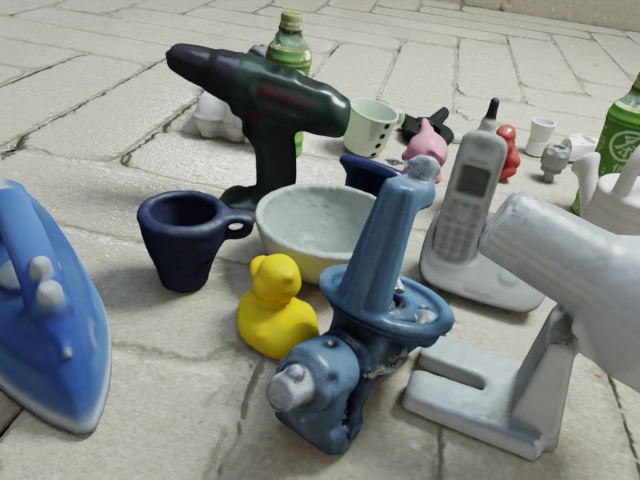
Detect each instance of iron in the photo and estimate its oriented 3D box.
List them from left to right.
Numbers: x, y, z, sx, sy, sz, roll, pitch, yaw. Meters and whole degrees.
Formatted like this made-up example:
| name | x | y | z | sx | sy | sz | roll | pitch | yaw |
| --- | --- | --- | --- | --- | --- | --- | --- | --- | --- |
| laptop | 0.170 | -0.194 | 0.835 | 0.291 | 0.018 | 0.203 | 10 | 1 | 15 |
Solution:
| name | x | y | z | sx | sy | sz | roll | pitch | yaw |
| --- | --- | --- | --- | --- | --- | --- | --- | --- | --- |
| iron | -0.248 | 0.034 | 0.496 | 0.119 | 0.141 | 0.257 | -18 | 40 | -34 |

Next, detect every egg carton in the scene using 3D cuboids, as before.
| name | x | y | z | sx | sy | sz | roll | pitch | yaw |
| --- | --- | --- | --- | --- | --- | --- | --- | --- | --- |
| egg carton | -0.154 | -0.227 | 0.996 | 0.107 | 0.069 | 0.150 | 8 | 32 | 1 |

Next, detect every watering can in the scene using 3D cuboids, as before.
| name | x | y | z | sx | sy | sz | roll | pitch | yaw |
| --- | --- | --- | --- | --- | --- | --- | --- | --- | --- |
| watering can | 0.381 | -0.048 | 0.707 | 0.172 | 0.194 | 0.101 | 31 | 39 | 33 |

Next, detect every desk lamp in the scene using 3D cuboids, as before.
| name | x | y | z | sx | sy | sz | roll | pitch | yaw |
| --- | --- | --- | --- | --- | --- | --- | --- | --- | --- |
| desk lamp | 0.189 | 0.072 | 0.459 | 0.202 | 0.213 | 0.118 | 17 | 33 | 15 |

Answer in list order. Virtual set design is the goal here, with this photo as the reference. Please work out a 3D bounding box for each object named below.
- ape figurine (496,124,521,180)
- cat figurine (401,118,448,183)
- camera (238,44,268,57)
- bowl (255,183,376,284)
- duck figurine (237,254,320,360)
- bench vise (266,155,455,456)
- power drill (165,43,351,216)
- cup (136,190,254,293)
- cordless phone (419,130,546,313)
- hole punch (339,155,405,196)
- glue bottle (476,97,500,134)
| name | x | y | z | sx | sy | sz | roll | pitch | yaw |
| --- | --- | --- | --- | --- | --- | --- | --- | --- | --- |
| ape figurine | 0.294 | -0.146 | 0.940 | 0.077 | 0.092 | 0.076 | 27 | 37 | 28 |
| cat figurine | 0.158 | -0.129 | 0.861 | 0.067 | 0.118 | 0.128 | 13 | 33 | 9 |
| camera | -0.115 | -0.318 | 1.119 | 0.143 | 0.101 | 0.136 | -13 | 38 | -30 |
| bowl | 0.006 | 0.002 | 0.662 | 0.167 | 0.075 | 0.167 | 5 | 32 | -3 |
| duck figurine | -0.039 | 0.057 | 0.556 | 0.078 | 0.086 | 0.104 | -15 | 38 | -31 |
| bench vise | 0.047 | 0.053 | 0.454 | 0.121 | 0.220 | 0.208 | 15 | 33 | 12 |
| power drill | -0.081 | -0.132 | 0.730 | 0.229 | 0.208 | 0.075 | 7 | 32 | 0 |
| cup | -0.130 | 0.007 | 0.608 | 0.118 | 0.095 | 0.091 | 1 | 33 | -11 |
| cordless phone | 0.197 | -0.020 | 0.634 | 0.147 | 0.185 | 0.094 | 16 | 33 | 14 |
| hole punch | 0.082 | -0.081 | 0.794 | 0.108 | 0.091 | 0.101 | 22 | 35 | 22 |
| glue bottle | 0.222 | -0.114 | 0.798 | 0.037 | 0.173 | 0.078 | 12 | 32 | 8 |
